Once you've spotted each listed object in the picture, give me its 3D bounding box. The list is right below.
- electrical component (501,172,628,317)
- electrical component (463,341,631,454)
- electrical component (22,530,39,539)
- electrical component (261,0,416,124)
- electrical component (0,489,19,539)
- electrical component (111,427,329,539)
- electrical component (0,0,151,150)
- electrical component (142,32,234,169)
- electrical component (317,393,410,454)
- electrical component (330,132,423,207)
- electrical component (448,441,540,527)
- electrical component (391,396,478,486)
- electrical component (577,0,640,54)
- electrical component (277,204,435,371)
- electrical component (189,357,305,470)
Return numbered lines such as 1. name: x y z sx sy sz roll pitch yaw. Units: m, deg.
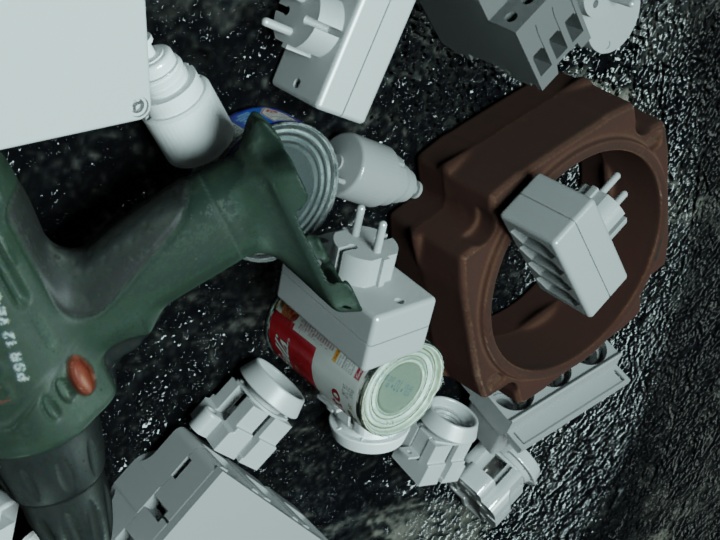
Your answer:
1. electrical component: 0.141 -0.028 0.674 0.075 0.047 0.083 -47 137 -10
2. electrical component: 0.144 0.094 0.864 0.121 0.078 0.063 -26 152 -28
3. electrical component: -0.179 0.172 0.625 0.043 0.043 0.081 -34 176 -22
4. electrical component: -0.021 -0.134 0.589 0.076 0.047 0.083 12 107 -45
5. electrical component: -0.237 0.168 0.547 0.109 0.056 0.108 -26 136 -64
6. electrical component: -0.094 0.177 0.705 0.089 0.062 0.150 -49 137 -7
7. electrical component: -0.154 -0.114 0.476 0.109 0.056 0.108 -19 126 -33
8. electrical component: -0.096 -0.088 0.556 0.040 0.040 0.078 -41 135 -15
9. electrical component: 0.008 0.090 0.747 0.078 0.058 0.057 -14 121 -35
10. electrical component: 0.009 -0.059 0.668 0.078 0.040 0.040 14 105 -46
11. electrical component: 0.110 0.169 0.884 0.057 0.058 0.078 -44 154 -15
12. electrical component: 0.061 0.131 0.828 0.066 0.048 0.055 3 120 -43
13. electrical component: 0.142 -0.183 0.685 0.138 0.074 0.052 26 96 -47
14. electrical component: 0.000 0.000 0.612 0.047 0.083 0.075 -17 132 -38
15. electrical component: -0.069 0.090 0.687 0.055 0.048 0.066 -48 137 3
